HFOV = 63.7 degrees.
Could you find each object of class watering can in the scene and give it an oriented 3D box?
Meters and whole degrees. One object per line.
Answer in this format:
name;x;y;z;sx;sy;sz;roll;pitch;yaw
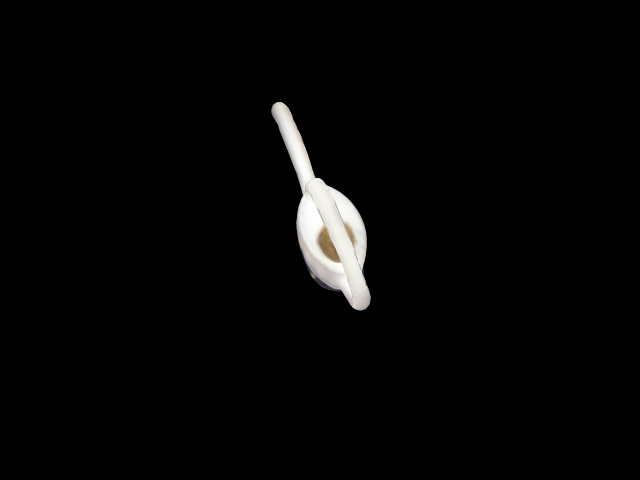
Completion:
watering can;0.003;-0.043;0.850;0.104;0.352;0.221;-21;-17;-6
